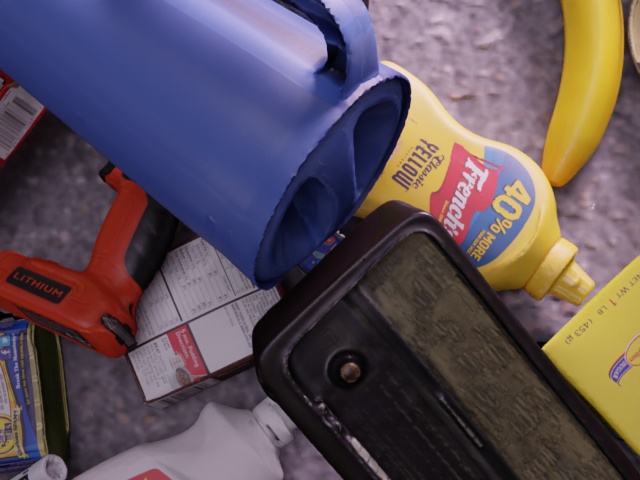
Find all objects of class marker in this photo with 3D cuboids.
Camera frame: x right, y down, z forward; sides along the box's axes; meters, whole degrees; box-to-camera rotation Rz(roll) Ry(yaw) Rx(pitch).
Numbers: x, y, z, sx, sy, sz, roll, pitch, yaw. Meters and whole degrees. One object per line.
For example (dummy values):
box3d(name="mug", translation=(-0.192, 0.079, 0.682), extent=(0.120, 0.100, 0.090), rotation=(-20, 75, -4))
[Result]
box3d(name="marker", translation=(-0.206, 0.168, 0.680), extent=(0.121, 0.020, 0.020), rotation=(-33, 77, 28))

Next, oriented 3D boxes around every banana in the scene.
box3d(name="banana", translation=(0.162, -0.135, 0.689), extent=(0.070, 0.037, 0.198), rotation=(-14, 78, 24))

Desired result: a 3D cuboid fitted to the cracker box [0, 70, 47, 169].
box3d(name="cracker box", translation=(-0.302, -0.088, 0.700), extent=(0.214, 0.072, 0.164), rotation=(35, 87, 29))

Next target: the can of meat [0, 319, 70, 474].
box3d(name="can of meat", translation=(-0.214, 0.104, 0.696), extent=(0.084, 0.057, 0.102), rotation=(-9, 81, 4))

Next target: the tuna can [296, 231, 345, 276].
box3d(name="tuna can", translation=(-0.004, 0.001, 0.666), extent=(0.034, 0.086, 0.086), rotation=(-45, 78, 1))

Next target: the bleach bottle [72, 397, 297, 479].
box3d(name="bleach bottle", translation=(-0.123, 0.176, 0.669), extent=(0.251, 0.068, 0.102), rotation=(-38, 82, -1))

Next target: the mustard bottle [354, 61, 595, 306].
box3d(name="mustard bottle", translation=(0.088, -0.022, 0.670), extent=(0.192, 0.058, 0.096), rotation=(37, 86, 11))

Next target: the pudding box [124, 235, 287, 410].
box3d(name="pudding box", translation=(-0.077, 0.046, 0.693), extent=(0.113, 0.039, 0.090), rotation=(-25, 76, 1))

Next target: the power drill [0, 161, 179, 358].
box3d(name="power drill", translation=(-0.139, -0.033, 0.682), extent=(0.185, 0.057, 0.187), rotation=(21, 72, 23))

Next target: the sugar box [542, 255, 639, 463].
box3d(name="sugar box", translation=(0.224, 0.101, 0.638), extent=(0.093, 0.048, 0.176), rotation=(-44, 77, 0))

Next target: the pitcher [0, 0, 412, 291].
box3d(name="pitcher", translation=(-0.078, -0.100, 0.575), extent=(0.243, 0.145, 0.149), rotation=(36, 95, 15))
